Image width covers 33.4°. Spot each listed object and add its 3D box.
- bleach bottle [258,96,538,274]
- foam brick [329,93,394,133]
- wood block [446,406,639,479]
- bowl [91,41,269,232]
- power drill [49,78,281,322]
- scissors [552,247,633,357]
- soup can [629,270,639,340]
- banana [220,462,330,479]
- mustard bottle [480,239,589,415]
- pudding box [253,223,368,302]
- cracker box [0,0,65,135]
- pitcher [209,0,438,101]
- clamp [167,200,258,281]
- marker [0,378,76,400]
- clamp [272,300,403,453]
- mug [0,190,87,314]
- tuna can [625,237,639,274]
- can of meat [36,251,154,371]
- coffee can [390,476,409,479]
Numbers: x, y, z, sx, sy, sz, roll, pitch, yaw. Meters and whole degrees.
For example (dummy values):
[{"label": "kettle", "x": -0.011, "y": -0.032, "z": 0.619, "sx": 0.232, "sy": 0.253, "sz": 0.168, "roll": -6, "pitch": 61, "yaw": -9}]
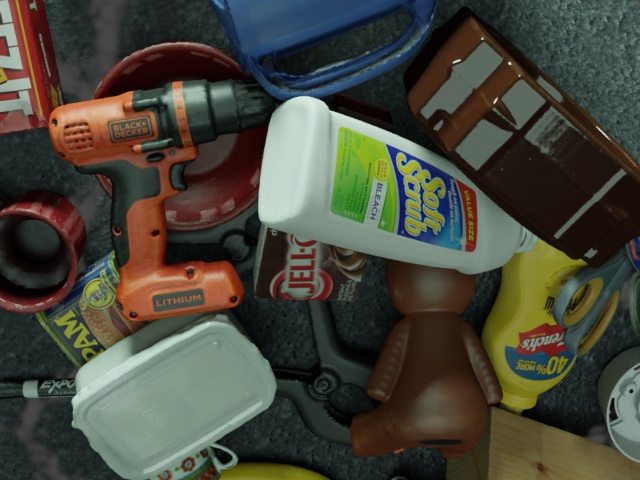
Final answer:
[{"label": "bleach bottle", "x": 0.075, "y": -0.033, "z": 0.844, "sx": 0.250, "sy": 0.068, "sz": 0.102, "roll": 12, "pitch": 82, "yaw": -33}, {"label": "foam brick", "x": 0.026, "y": -0.078, "z": 0.918, "sx": 0.053, "sy": 0.051, "sz": 0.078, "roll": 18, "pitch": 108, "yaw": -8}, {"label": "wood block", "x": 0.228, "y": 0.241, "z": 0.992, "sx": 0.206, "sy": 0.090, "sz": 0.090, "roll": 21, "pitch": 138, "yaw": -11}, {"label": "bowl", "x": -0.114, "y": -0.091, "z": 0.908, "sx": 0.162, "sy": 0.055, "sz": 0.162, "roll": 0, "pitch": 109, "yaw": -1}, {"label": "power drill", "x": -0.113, "y": -0.035, "z": 0.869, "sx": 0.184, "sy": 0.057, "sz": 0.188, "roll": -9, "pitch": 107, "yaw": 1}, {"label": "scissors", "x": 0.261, "y": 0.009, "z": 0.929, "sx": 0.096, "sy": 0.016, "sz": 0.202, "roll": 20, "pitch": 98, "yaw": -48}, {"label": "soup can", "x": 0.339, "y": 0.057, "z": 0.963, "sx": 0.102, "sy": 0.068, "sz": 0.068, "roll": -2, "pitch": 109, "yaw": 0}, {"label": "banana", "x": -0.052, "y": 0.246, "z": 1.034, "sx": 0.197, "sy": 0.037, "sz": 0.070, "roll": 12, "pitch": 107, "yaw": -6}, {"label": "mustard bottle", "x": 0.196, "y": 0.078, "z": 0.970, "sx": 0.096, "sy": 0.058, "sz": 0.192, "roll": 3, "pitch": 111, "yaw": -25}, {"label": "pudding box", "x": -0.006, "y": 0.001, "z": 0.902, "sx": 0.090, "sy": 0.039, "sz": 0.114, "roll": 2, "pitch": 128, "yaw": -12}, {"label": "cracker box", "x": -0.333, "y": -0.160, "z": 0.870, "sx": 0.213, "sy": 0.072, "sz": 0.164, "roll": -8, "pitch": 109, "yaw": 0}, {"label": "pitcher", "x": 0.032, "y": -0.217, "z": 0.819, "sx": 0.242, "sy": 0.145, "sz": 0.149, "roll": -19, "pitch": 122, "yaw": -4}, {"label": "clamp", "x": -0.085, "y": -0.002, "z": 0.948, "sx": 0.171, "sy": 0.039, "sz": 0.120, "roll": -40, "pitch": 108, "yaw": 4}, {"label": "marker", "x": -0.245, "y": 0.139, "z": 1.002, "sx": 0.121, "sy": 0.020, "sz": 0.020, "roll": -2, "pitch": 109, "yaw": -1}, {"label": "clamp", "x": 0.005, "y": 0.119, "z": 0.992, "sx": 0.210, "sy": 0.036, "sz": 0.165, "roll": 35, "pitch": 105, "yaw": -9}, {"label": "mug", "x": -0.257, "y": -0.002, "z": 0.920, "sx": 0.117, "sy": 0.081, "sz": 0.093, "roll": 42, "pitch": 103, "yaw": -14}, {"label": "tuna can", "x": 0.304, "y": -0.006, "z": 0.917, "sx": 0.086, "sy": 0.034, "sz": 0.086, "roll": -1, "pitch": 93, "yaw": -28}, {"label": "can of meat", "x": -0.191, "y": 0.071, "z": 0.962, "sx": 0.084, "sy": 0.057, "sz": 0.102, "roll": -33, "pitch": 107, "yaw": 6}, {"label": "coffee can", "x": 0.115, "y": 0.303, "z": 1.023, "sx": 0.140, "sy": 0.103, "sz": 0.103, "roll": 29, "pitch": 105, "yaw": -11}]
